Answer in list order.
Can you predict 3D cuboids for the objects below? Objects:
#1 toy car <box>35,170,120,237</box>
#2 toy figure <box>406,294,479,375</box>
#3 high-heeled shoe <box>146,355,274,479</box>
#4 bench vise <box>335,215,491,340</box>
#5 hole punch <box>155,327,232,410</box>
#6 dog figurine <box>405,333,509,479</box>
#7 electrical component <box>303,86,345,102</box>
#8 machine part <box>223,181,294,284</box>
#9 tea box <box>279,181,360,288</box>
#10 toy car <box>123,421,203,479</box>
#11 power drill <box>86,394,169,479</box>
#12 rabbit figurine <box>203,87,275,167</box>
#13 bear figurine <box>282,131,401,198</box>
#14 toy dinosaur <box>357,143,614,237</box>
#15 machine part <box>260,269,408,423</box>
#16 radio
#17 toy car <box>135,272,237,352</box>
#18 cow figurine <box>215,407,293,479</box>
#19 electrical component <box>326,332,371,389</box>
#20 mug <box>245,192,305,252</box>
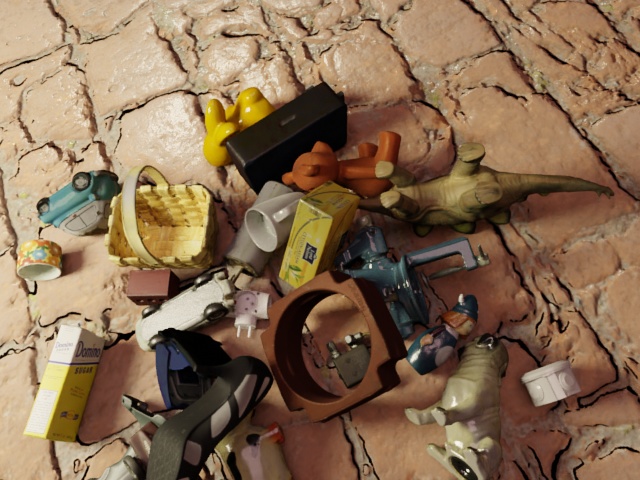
[{"bbox_3d":[-0.449,-0.059,1.027,0.162,0.109,0.103,-33,84,0],"label":"toy car"},{"bbox_3d":[0.207,0.154,0.878,0.154,0.064,0.058,-45,73,1],"label":"toy figure"},{"bbox_3d":[-0.154,0.286,0.779,0.086,0.145,0.248,6,74,47],"label":"high-heeled shoe"},{"bbox_3d":[0.156,0.045,0.899,0.241,0.128,0.223,-19,72,15],"label":"bench vise"},{"bbox_3d":[-0.205,0.209,0.868,0.116,0.142,0.092,43,102,35],"label":"hole punch"},{"bbox_3d":[0.252,0.257,0.825,0.190,0.121,0.172,-33,100,-28],"label":"dog figurine"},{"bbox_3d":[-0.010,-0.273,1.097,0.119,0.074,0.048,-40,69,-8],"label":"electrical component"},{"bbox_3d":[-0.106,-0.021,0.988,0.079,0.079,0.243,23,69,15],"label":"machine part"},{"bbox_3d":[-0.002,-0.003,0.908,0.068,0.169,0.098,30,40,19],"label":"tea box"},{"bbox_3d":[-0.203,0.358,0.788,0.089,0.053,0.202,-36,96,-33],"label":"toy car"},{"bbox_3d":[-0.322,0.351,0.835,0.232,0.086,0.207,20,65,12],"label":"power drill"},{"bbox_3d":[-0.161,-0.210,1.056,0.173,0.162,0.122,-39,79,7],"label":"rabbit figurine"},{"bbox_3d":[0.038,-0.141,0.984,0.196,0.120,0.132,10,78,-21],"label":"bear figurine"},{"bbox_3d":[0.253,-0.078,0.909,0.472,0.198,0.105,-2,74,15],"label":"toy dinosaur"},{"bbox_3d":[0.020,0.164,0.844,0.201,0.087,0.201,-34,65,21],"label":"machine part"},{"bbox_3d":[-0.056,-0.187,1.030,0.230,0.131,0.073,-33,66,-10],"label":"radio"},{"bbox_3d":[-0.230,0.125,0.923,0.202,0.056,0.073,-29,65,11],"label":"toy car"},{"bbox_3d":[-0.114,0.329,0.827,0.127,0.085,0.195,-19,66,-10],"label":"cow figurine"},{"bbox_3d":[0.063,0.200,0.887,0.078,0.045,0.102,-21,66,-6],"label":"electrical component"},{"bbox_3d":[-0.060,-0.045,0.915,0.107,0.109,0.081,-35,85,-38],"label":"mug"}]
